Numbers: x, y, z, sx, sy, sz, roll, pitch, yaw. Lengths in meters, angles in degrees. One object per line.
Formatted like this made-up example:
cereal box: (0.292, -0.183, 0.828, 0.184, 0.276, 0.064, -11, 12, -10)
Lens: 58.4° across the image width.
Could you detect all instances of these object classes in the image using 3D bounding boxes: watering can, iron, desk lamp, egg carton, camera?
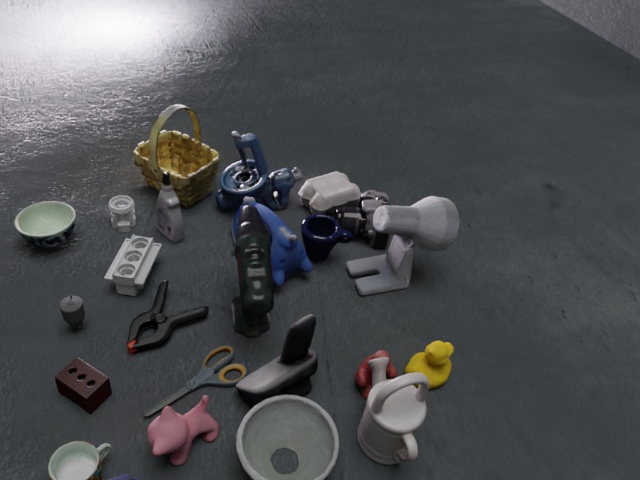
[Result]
watering can: (0.121, 0.277, 0.955, 0.101, 0.194, 0.172, -25, 52, -31)
iron: (-0.125, -0.020, 1.277, 0.119, 0.141, 0.257, -24, 52, -31)
desk lamp: (0.180, 0.006, 1.248, 0.204, 0.213, 0.117, -10, 45, -19)
egg carton: (0.026, -0.116, 1.462, 0.151, 0.069, 0.107, -21, 50, -29)
camera: (0.104, -0.062, 1.393, 0.137, 0.101, 0.143, 4, 42, -6)

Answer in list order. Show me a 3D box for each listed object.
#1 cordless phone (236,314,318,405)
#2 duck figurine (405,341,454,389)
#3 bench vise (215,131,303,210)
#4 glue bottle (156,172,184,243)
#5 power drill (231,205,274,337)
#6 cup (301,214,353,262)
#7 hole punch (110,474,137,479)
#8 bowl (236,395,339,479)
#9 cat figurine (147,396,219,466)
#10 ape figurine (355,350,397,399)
cordless phone: (-0.070, 0.209, 1.003, 0.148, 0.185, 0.094, -29, 54, -34)
duck figurine: (0.215, 0.232, 1.101, 0.105, 0.086, 0.077, -21, 50, -29)
bench vise: (-0.150, -0.176, 1.384, 0.208, 0.220, 0.121, -20, 50, -28)
glue bottle: (-0.338, -0.078, 1.280, 0.078, 0.173, 0.037, 37, 49, 28)
power drill: (-0.133, 0.076, 1.120, 0.076, 0.208, 0.229, -3, 43, -13)
cup: (0.012, 0.005, 1.308, 0.117, 0.095, 0.091, 11, 42, 3)
hole punch: (-0.295, 0.397, 0.828, 0.101, 0.091, 0.108, -25, 52, -32)
bowl: (-0.054, 0.345, 0.939, 0.167, 0.075, 0.167, 5, 42, -4)
cat figurine: (-0.226, 0.302, 0.924, 0.067, 0.118, 0.128, 34, 48, 26)
ape figurine: (0.107, 0.241, 1.068, 0.078, 0.092, 0.076, 8, 42, -1)
